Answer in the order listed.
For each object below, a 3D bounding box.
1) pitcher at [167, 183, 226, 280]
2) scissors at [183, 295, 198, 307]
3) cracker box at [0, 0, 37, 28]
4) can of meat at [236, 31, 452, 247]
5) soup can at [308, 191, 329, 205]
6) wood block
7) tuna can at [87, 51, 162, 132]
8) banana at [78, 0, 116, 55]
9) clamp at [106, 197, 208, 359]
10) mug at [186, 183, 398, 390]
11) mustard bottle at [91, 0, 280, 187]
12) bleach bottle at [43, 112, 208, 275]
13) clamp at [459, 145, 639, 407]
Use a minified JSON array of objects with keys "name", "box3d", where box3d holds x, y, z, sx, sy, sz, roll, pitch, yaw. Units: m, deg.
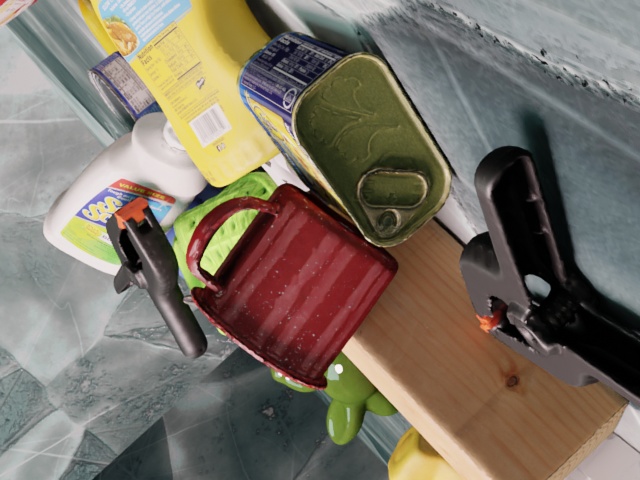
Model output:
[{"name":"pitcher","box3d":[-0.072,0.003,1.018,0.148,0.145,0.243,-3,-156,-36]},{"name":"scissors","box3d":[0.015,0.049,0.747,0.201,0.096,0.016,23,-137,-31]},{"name":"cracker box","box3d":[-0.287,-0.201,0.861,0.072,0.213,0.164,52,171,-14]},{"name":"can of meat","box3d":[0.010,-0.056,0.556,0.102,0.057,0.084,53,172,-32]},{"name":"soup can","box3d":[-0.006,0.001,0.852,0.102,0.068,0.068,42,170,38]},{"name":"wood block","box3d":[0.075,0.065,0.655,0.206,0.090,0.090,45,171,22]},{"name":"tuna can","box3d":[-0.166,-0.125,0.947,0.086,0.033,0.086,48,168,13]},{"name":"banana","box3d":[-0.170,-0.164,1.046,0.197,0.037,0.070,50,171,-13]},{"name":"clamp","box3d":[-0.156,0.022,0.933,0.120,0.039,0.171,27,144,32]},{"name":"mug","box3d":[-0.019,0.017,0.582,0.117,0.081,0.093,33,-174,-31]},{"name":"mustard bottle","box3d":[-0.083,-0.128,0.624,0.096,0.058,0.191,-24,103,51]},{"name":"bleach bottle","box3d":[-0.165,-0.050,0.938,0.102,0.068,0.251,30,148,-13]},{"name":"clamp","box3d":[0.119,0.040,0.504,0.164,0.036,0.210,48,173,5]}]
